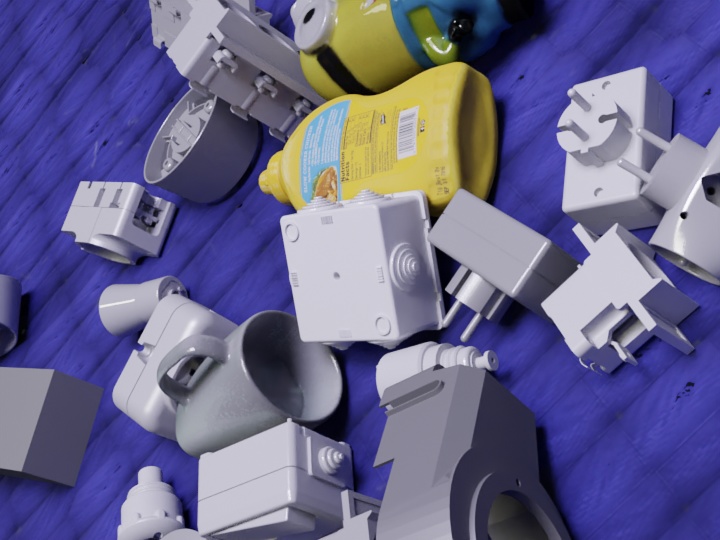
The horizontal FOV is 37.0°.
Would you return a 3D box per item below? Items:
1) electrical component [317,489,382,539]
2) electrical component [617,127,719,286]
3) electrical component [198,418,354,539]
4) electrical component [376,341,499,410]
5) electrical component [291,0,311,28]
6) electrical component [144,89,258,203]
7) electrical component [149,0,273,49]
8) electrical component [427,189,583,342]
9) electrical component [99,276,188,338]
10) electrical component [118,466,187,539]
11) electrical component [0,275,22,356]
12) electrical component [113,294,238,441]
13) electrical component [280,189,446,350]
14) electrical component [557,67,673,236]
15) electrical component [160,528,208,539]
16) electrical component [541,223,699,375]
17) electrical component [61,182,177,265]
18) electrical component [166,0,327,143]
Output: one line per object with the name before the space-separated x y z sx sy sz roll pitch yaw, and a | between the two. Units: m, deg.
electrical component | -0.001 0.173 0.619 0.064 0.042 0.081 -29 50 31
electrical component | 0.173 -0.045 0.556 0.079 0.043 0.077 31 91 5
electrical component | -0.047 0.138 0.667 0.096 0.062 0.061 -26 51 30
electrical component | 0.046 0.062 0.637 0.078 0.040 0.040 -19 56 35
electrical component | -0.034 -0.202 0.855 0.048 0.048 0.062 -60 35 0
electrical component | -0.133 -0.105 0.878 0.099 0.064 0.099 -21 55 34
electrical component | -0.131 -0.208 0.924 0.121 0.063 0.078 37 136 47
electrical component | 0.076 0.007 0.634 0.075 0.047 0.083 -56 43 4
electrical component | -0.170 0.027 0.859 0.065 0.044 0.044 -14 59 32
electrical component | -0.147 0.168 0.758 0.048 0.048 0.062 -38 40 22
electrical component | -0.363 0.043 0.992 0.099 0.099 0.064 -30 57 28
electrical component | -0.130 0.073 0.786 0.059 0.054 0.095 23 85 47
electrical component | 0.000 0.000 0.680 0.100 0.048 0.099 -5 97 41
electrical component | 0.136 -0.074 0.601 0.047 0.076 0.083 -10 62 40
electrical component | -0.105 0.210 0.689 0.080 0.051 0.080 -21 55 34
electrical component | 0.136 0.018 0.576 0.064 0.042 0.081 -45 44 18
electrical component | -0.209 -0.040 0.924 0.089 0.050 0.055 6 72 45
electrical component | -0.079 -0.150 0.811 0.063 0.121 0.078 -50 43 14
